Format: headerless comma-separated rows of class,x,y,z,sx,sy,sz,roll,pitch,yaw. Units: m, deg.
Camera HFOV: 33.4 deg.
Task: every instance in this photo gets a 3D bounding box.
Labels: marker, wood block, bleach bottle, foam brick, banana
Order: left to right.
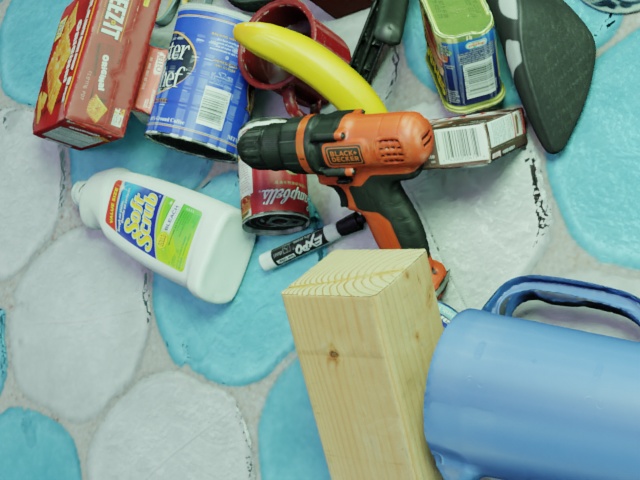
bleach bottle,-0.183,-0.015,1.143,0.251,0.068,0.102,19,88,38
marker,-0.007,0.001,1.045,0.121,0.020,0.020,-24,66,27
banana,0.005,-0.140,0.980,0.197,0.037,0.070,44,132,-9
foam brick,0.015,-0.263,1.061,0.051,0.078,0.053,-12,71,30
wood block,0.050,0.119,0.871,0.091,0.090,0.206,-1,113,35

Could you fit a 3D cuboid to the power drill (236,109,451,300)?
power drill,0.027,-0.025,0.935,0.185,0.187,0.057,1,34,33

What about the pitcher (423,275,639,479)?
pitcher,0.213,0.121,0.805,0.243,0.144,0.149,6,108,31

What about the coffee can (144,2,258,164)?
coffee can,-0.115,-0.161,1.108,0.103,0.102,0.140,11,84,36

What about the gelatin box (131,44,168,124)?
gelatin box,-0.179,-0.167,1.164,0.030,0.089,0.073,16,86,0

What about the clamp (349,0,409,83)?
clamp,0.067,-0.234,1.017,0.165,0.036,0.210,127,162,-66

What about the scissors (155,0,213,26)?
scissors,-0.134,-0.334,1.219,0.096,0.016,0.202,30,96,34

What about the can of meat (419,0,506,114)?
can of meat,0.123,-0.177,0.941,0.057,0.084,0.102,-15,48,2

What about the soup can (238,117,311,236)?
soup can,-0.046,-0.062,1.057,0.069,0.068,0.102,-15,69,31

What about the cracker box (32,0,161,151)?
cracker box,-0.250,-0.191,1.171,0.214,0.072,0.164,2,77,66

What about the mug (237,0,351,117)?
mug,-0.020,-0.170,1.058,0.093,0.081,0.117,-19,68,29

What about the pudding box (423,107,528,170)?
pudding box,0.114,-0.088,0.940,0.114,0.089,0.039,-1,105,33

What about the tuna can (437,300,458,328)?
tuna can,0.091,0.093,0.919,0.086,0.033,0.086,15,125,22

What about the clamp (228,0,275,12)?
clamp,-0.083,-0.308,1.162,0.172,0.039,0.120,29,93,26
